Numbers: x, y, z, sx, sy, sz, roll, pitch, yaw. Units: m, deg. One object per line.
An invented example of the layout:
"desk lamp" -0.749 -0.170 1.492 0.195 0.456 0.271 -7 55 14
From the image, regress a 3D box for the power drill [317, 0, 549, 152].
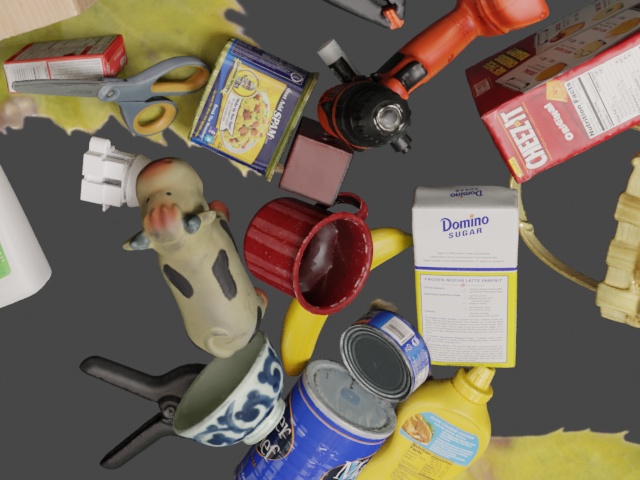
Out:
"power drill" 0.085 -0.141 0.840 0.187 0.184 0.057 -37 105 -3

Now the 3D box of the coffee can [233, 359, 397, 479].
"coffee can" -0.006 0.201 1.033 0.102 0.102 0.140 30 111 -10

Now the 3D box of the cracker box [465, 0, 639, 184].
"cracker box" 0.230 -0.140 0.844 0.214 0.164 0.072 -27 107 13

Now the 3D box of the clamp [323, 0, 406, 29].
"clamp" 0.020 -0.267 0.859 0.164 0.036 0.210 -39 118 2

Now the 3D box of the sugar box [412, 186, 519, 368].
"sugar box" 0.133 0.035 0.969 0.093 0.048 0.176 1 121 9

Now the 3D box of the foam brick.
"foam brick" -0.002 -0.070 0.932 0.053 0.078 0.051 19 108 -4

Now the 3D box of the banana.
"banana" 0.016 0.050 1.004 0.069 0.037 0.198 41 109 -13

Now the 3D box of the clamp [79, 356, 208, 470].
"clamp" -0.152 0.174 1.063 0.171 0.039 0.120 2 112 2

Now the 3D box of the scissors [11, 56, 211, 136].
"scissors" -0.176 -0.112 0.885 0.016 0.201 0.096 51 135 20

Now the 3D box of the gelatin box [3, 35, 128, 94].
"gelatin box" -0.216 -0.150 0.913 0.089 0.073 0.030 -4 113 4

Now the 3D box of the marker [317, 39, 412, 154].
"marker" 0.041 -0.124 0.939 0.020 0.020 0.121 -35 107 16

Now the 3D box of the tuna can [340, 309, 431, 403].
"tuna can" 0.062 0.109 1.004 0.086 0.033 0.086 27 135 31

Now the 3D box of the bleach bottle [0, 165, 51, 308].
"bleach bottle" -0.341 -0.056 0.966 0.102 0.068 0.251 -19 108 10

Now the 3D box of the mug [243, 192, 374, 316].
"mug" -0.006 0.001 0.944 0.117 0.082 0.093 -50 134 -17

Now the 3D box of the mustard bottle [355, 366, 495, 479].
"mustard bottle" 0.111 0.194 1.048 0.096 0.058 0.192 29 112 -10

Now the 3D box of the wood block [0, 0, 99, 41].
"wood block" -0.262 -0.273 0.854 0.091 0.090 0.206 -16 111 9

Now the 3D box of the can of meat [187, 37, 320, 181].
"can of meat" -0.060 -0.115 0.928 0.084 0.057 0.102 24 111 -5
